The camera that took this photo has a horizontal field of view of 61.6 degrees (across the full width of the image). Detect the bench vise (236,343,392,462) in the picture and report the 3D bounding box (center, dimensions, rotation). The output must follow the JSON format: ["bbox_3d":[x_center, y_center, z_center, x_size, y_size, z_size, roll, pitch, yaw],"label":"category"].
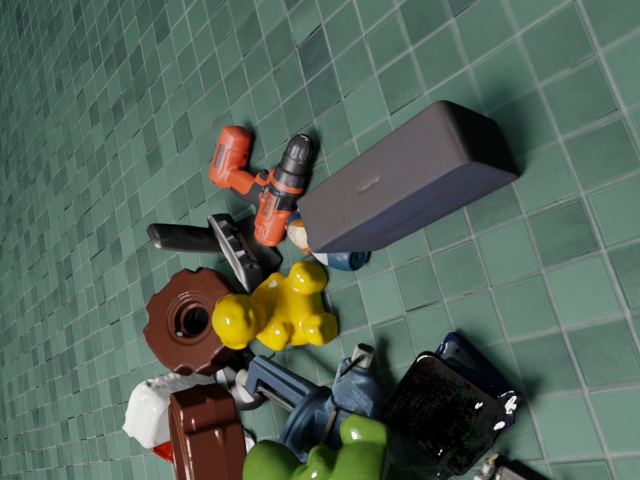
[{"bbox_3d":[-0.017,0.217,0.725,0.241,0.129,0.223,24,116,30],"label":"bench vise"}]

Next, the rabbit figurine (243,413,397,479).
[{"bbox_3d":[-0.010,0.283,0.597,0.170,0.159,0.121,2,131,19],"label":"rabbit figurine"}]

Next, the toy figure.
[{"bbox_3d":[-0.001,-0.004,0.755,0.155,0.058,0.064,26,107,42],"label":"toy figure"}]

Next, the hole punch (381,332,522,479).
[{"bbox_3d":[0.149,0.179,0.599,0.116,0.092,0.142,37,113,18],"label":"hole punch"}]

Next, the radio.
[{"bbox_3d":[0.094,-0.057,0.607,0.230,0.131,0.073,-30,69,42],"label":"radio"}]

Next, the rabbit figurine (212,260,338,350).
[{"bbox_3d":[-0.085,0.100,0.762,0.162,0.173,0.121,-13,85,40],"label":"rabbit figurine"}]

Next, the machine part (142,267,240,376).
[{"bbox_3d":[-0.201,0.131,0.873,0.179,0.056,0.179,-5,72,15],"label":"machine part"}]

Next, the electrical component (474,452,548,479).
[{"bbox_3d":[0.206,0.266,0.559,0.102,0.045,0.078,30,110,41],"label":"electrical component"}]

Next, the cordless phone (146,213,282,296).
[{"bbox_3d":[-0.166,0.020,0.835,0.088,0.184,0.147,-52,56,27],"label":"cordless phone"}]

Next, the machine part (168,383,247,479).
[{"bbox_3d":[-0.166,0.323,0.791,0.201,0.087,0.201,167,95,-66],"label":"machine part"}]

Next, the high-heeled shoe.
[{"bbox_3d":[-0.156,0.161,0.902,0.145,0.086,0.248,-13,86,43],"label":"high-heeled shoe"}]
